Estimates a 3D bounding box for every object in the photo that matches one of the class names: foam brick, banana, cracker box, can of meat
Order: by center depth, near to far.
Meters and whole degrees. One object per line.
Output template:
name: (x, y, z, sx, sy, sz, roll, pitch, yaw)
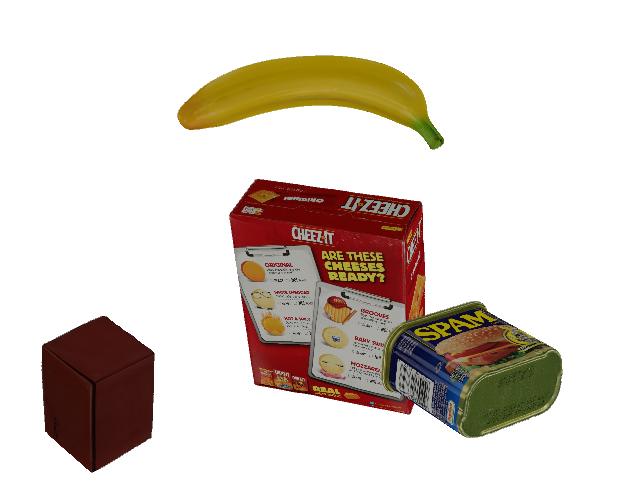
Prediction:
foam brick: (-0.145, 0.099, 0.695, 0.053, 0.078, 0.051, 31, 40, 31)
can of meat: (0.109, 0.091, 0.758, 0.101, 0.057, 0.084, -13, 27, -34)
banana: (-0.006, -0.108, 0.794, 0.197, 0.069, 0.037, 3, -39, -5)
cracker box: (0.013, 0.054, 1.002, 0.164, 0.214, 0.072, 9, 39, 17)
